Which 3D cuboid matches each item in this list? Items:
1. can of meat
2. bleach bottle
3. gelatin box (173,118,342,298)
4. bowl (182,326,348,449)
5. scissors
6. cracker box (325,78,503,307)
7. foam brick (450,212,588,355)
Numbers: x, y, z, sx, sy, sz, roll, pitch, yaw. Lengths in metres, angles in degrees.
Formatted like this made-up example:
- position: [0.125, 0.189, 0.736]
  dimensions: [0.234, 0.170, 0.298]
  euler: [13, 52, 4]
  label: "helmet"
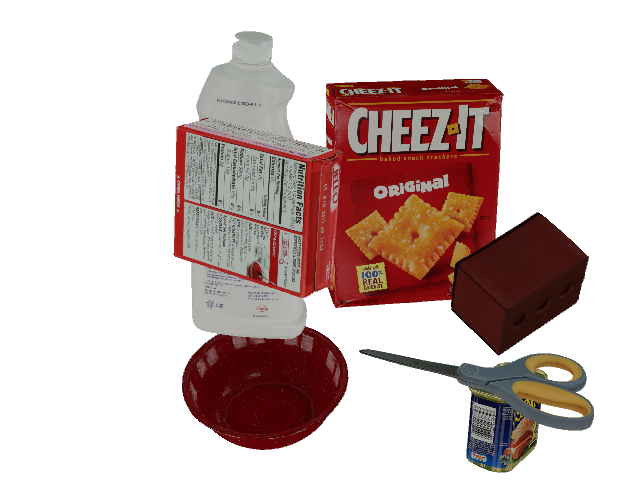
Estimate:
- position: [0.194, 0.185, 1.121]
  dimensions: [0.058, 0.084, 0.101]
  euler: [13, 18, 31]
  label: "can of meat"
- position: [-0.053, -0.044, 0.874]
  dimensions: [0.102, 0.251, 0.068]
  euler: [4, 25, -2]
  label: "bleach bottle"
- position: [-0.033, -0.018, 0.548]
  dimensions: [0.089, 0.073, 0.030]
  euler: [16, 24, 30]
  label: "gelatin box"
- position: [-0.052, 0.151, 1.044]
  dimensions: [0.162, 0.055, 0.162]
  euler: [-3, 37, 2]
  label: "bowl"
- position: [0.143, 0.109, 0.926]
  dimensions: [0.202, 0.016, 0.096]
  euler: [21, 34, 21]
  label: "scissors"
- position: [0.089, -0.045, 1.048]
  dimensions: [0.164, 0.214, 0.072]
  euler: [-3, 21, -7]
  label: "cracker box"
- position: [0.134, 0.029, 0.724]
  dimensions: [0.078, 0.053, 0.051]
  euler: [-30, 54, -22]
  label: "foam brick"
